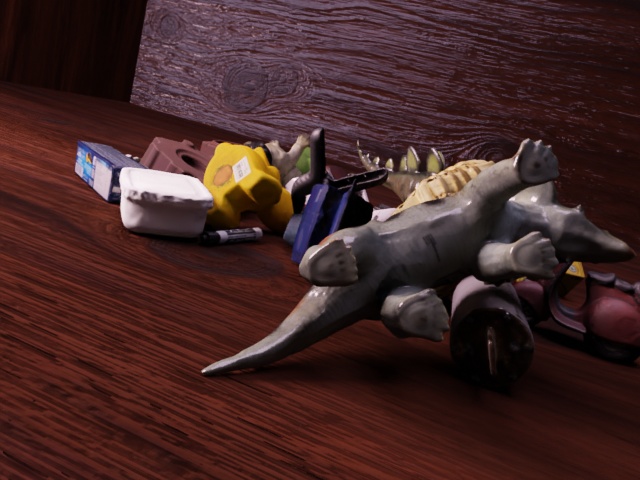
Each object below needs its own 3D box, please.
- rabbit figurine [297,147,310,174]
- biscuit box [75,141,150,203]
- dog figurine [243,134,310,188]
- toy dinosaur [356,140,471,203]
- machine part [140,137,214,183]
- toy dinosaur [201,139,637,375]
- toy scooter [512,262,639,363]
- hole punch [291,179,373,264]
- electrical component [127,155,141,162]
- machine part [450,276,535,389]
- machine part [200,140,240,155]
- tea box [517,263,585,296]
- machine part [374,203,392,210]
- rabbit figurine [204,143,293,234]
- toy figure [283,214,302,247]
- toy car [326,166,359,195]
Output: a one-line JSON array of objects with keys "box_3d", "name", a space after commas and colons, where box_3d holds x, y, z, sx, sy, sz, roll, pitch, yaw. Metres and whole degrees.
[{"box_3d": [-0.004, -0.118, 1.190, 0.170, 0.121, 0.159, 28, 14, -10], "name": "rabbit figurine"}, {"box_3d": [-0.346, -0.112, 0.883, 0.063, 0.059, 0.203, 3, 17, -39], "name": "biscuit box"}, {"box_3d": [-0.091, -0.109, 1.016, 0.121, 0.172, 0.190, -18, 11, 34], "name": "dog figurine"}, {"box_3d": [0.237, -0.104, 1.201, 0.472, 0.198, 0.105, 26, 14, 37], "name": "toy dinosaur"}, {"box_3d": [-0.222, -0.116, 0.942, 0.179, 0.056, 0.179, 30, 18, -11], "name": "machine part"}, {"box_3d": [0.091, 0.018, 0.497, 0.405, 0.131, 0.192, -18, -7, -6], "name": "toy dinosaur"}, {"box_3d": [0.344, 0.069, 0.697, 0.184, 0.135, 0.075, 20, 12, 20], "name": "toy scooter"}, {"box_3d": [0.006, -0.014, 0.706, 0.092, 0.142, 0.115, 21, 0, 19], "name": "hole punch"}, {"box_3d": [-0.336, -0.127, 0.994, 0.102, 0.045, 0.078, 22, 13, 33], "name": "electrical component"}, {"box_3d": [0.177, 0.086, 0.566, 0.079, 0.079, 0.243, 17, 13, 11], "name": "machine part"}, {"box_3d": [-0.185, -0.186, 1.337, 0.201, 0.087, 0.201, 17, 11, 14], "name": "machine part"}, {"box_3d": [0.415, 0.010, 0.998, 0.098, 0.068, 0.170, 14, 52, -6], "name": "tea box"}, {"box_3d": [0.190, -0.069, 1.361, 0.084, 0.039, 0.139, 17, 13, 36], "name": "machine part"}, {"box_3d": [-0.103, -0.070, 0.860, 0.173, 0.122, 0.162, 34, 19, -44], "name": "rabbit figurine"}, {"box_3d": [0.024, 0.005, 0.801, 0.154, 0.057, 0.064, 19, 17, -1], "name": "toy figure"}, {"box_3d": [0.053, -0.042, 0.906, 0.089, 0.053, 0.202, 2, 54, -45], "name": "toy car"}]
